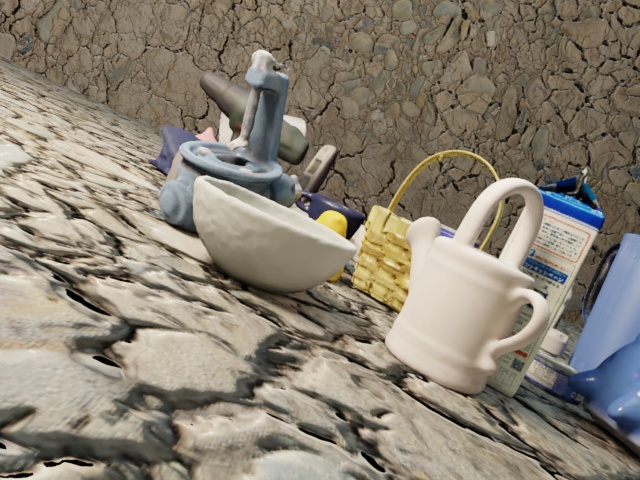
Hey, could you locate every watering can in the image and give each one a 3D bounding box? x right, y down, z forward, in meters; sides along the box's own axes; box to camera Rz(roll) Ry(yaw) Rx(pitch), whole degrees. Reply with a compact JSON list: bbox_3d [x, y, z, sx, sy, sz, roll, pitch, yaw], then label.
[{"bbox_3d":[0.140,0.030,0.534,0.172,0.194,0.101,28,6,32],"label":"watering can"}]

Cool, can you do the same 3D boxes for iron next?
[{"bbox_3d":[0.404,0.177,0.593,0.258,0.141,0.118,24,6,-7],"label":"iron"}]

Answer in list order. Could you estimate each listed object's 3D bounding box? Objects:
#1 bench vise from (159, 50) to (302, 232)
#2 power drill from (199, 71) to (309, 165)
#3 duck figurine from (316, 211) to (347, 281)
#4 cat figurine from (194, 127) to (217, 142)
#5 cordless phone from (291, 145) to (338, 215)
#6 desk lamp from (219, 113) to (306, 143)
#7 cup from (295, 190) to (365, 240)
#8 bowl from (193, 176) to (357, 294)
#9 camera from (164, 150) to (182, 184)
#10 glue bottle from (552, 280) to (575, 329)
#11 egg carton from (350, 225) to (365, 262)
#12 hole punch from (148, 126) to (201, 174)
[{"bbox_3d":[-0.086,-0.107,0.700,0.121,0.220,0.208,26,6,13],"label":"bench vise"},{"bbox_3d":[-0.147,-0.165,1.031,0.229,0.208,0.075,25,5,-2],"label":"power drill"},{"bbox_3d":[0.007,0.003,0.772,0.078,0.086,0.104,24,6,-13],"label":"duck figurine"},{"bbox_3d":[-0.243,-0.182,1.236,0.067,0.118,0.128,27,6,20],"label":"cat figurine"},{"bbox_3d":[-0.006,-0.091,1.080,0.094,0.185,0.147,21,7,-35],"label":"cordless phone"},{"bbox_3d":[-0.130,-0.175,1.176,0.204,0.213,0.117,22,6,-27],"label":"desk lamp"},{"bbox_3d":[0.001,-0.021,0.922,0.118,0.095,0.091,25,5,-1],"label":"cup"},{"bbox_3d":[-0.053,0.005,0.547,0.167,0.075,0.167,25,6,-2],"label":"bowl"},{"bbox_3d":[-0.127,-0.074,0.831,0.136,0.101,0.144,28,6,32],"label":"camera"},{"bbox_3d":[0.453,0.128,1.098,0.037,0.173,0.078,27,6,24],"label":"glue bottle"},{"bbox_3d":[0.109,0.018,1.161,0.151,0.069,0.107,20,8,-45],"label":"egg carton"},{"bbox_3d":[-0.256,-0.159,1.105,0.100,0.091,0.109,30,7,41],"label":"hole punch"}]
